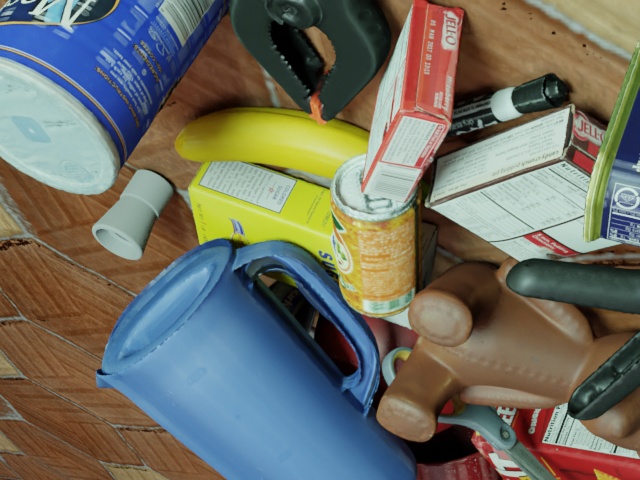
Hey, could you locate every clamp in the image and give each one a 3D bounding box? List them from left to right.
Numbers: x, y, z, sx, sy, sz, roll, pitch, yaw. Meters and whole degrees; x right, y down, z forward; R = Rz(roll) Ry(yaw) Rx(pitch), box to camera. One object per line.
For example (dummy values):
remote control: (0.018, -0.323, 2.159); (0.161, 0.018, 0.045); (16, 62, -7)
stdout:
clamp: (-0.002, -0.134, 0.558); (0.165, 0.036, 0.210); (13, 151, 24)
clamp: (0.201, 0.048, 0.608); (0.172, 0.039, 0.120); (-9, 129, 17)

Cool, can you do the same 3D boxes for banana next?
banana: (-0.022, -0.058, 0.704); (0.198, 0.037, 0.069); (15, 148, 24)

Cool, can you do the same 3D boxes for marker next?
marker: (0.088, -0.072, 0.602); (0.020, 0.020, 0.121); (43, 149, -26)

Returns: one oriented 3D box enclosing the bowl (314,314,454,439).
bowl: (0.049, 0.110, 0.866); (0.162, 0.055, 0.162); (30, 147, 22)

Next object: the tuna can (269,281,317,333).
tuna can: (-0.035, 0.077, 0.890); (0.034, 0.086, 0.086); (24, 152, 14)

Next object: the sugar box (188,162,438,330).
sugar box: (-0.005, 0.001, 0.780); (0.176, 0.048, 0.093); (21, 151, 15)

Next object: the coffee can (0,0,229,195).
coffee can: (-0.125, -0.111, 0.597); (0.103, 0.140, 0.103); (22, 152, 12)

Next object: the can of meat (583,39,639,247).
can of meat: (0.176, -0.038, 0.493); (0.084, 0.102, 0.057); (14, 148, 20)

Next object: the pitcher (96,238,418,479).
pitcher: (-0.031, 0.118, 0.790); (0.242, 0.145, 0.149); (47, 154, -20)

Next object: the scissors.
scissors: (0.133, 0.125, 0.793); (0.201, 0.096, 0.016); (32, 144, -15)

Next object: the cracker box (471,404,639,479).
cracker box: (0.249, 0.188, 0.836); (0.214, 0.072, 0.164); (1, 141, 42)

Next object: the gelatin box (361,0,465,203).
gelatin box: (0.050, -0.073, 0.574); (0.030, 0.073, 0.089); (13, 152, -6)

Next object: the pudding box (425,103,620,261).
pudding box: (0.130, -0.027, 0.605); (0.090, 0.039, 0.114); (29, 151, -27)

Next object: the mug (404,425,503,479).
mug: (0.131, 0.211, 0.947); (0.093, 0.117, 0.081); (-163, 58, -68)
